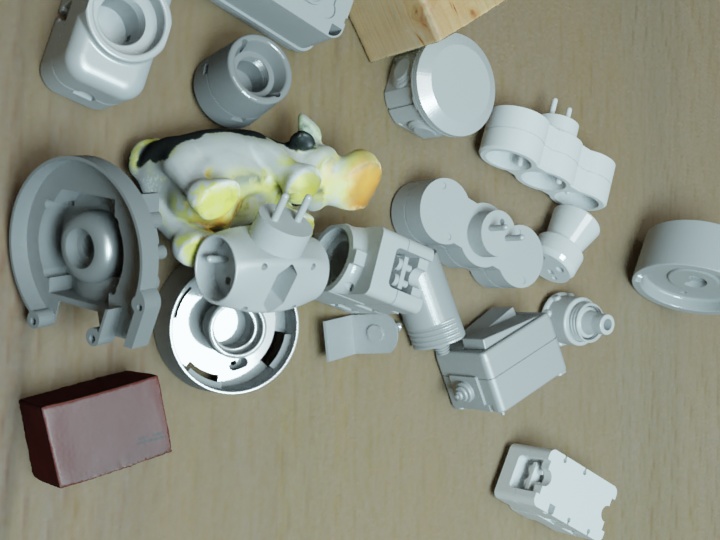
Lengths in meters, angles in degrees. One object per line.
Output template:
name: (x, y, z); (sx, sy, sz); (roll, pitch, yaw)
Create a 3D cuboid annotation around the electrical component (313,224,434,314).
electrical component: (0.000, 0.000, 0.776); (0.056, 0.089, 0.050); (22, 76, -33)

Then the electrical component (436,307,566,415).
electrical component: (0.108, 0.073, 0.869); (0.096, 0.062, 0.061); (-28, 105, -33)

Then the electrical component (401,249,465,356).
electrical component: (0.053, 0.029, 0.842); (0.043, 0.043, 0.081); (-29, 106, -33)

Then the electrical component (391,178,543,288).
electrical component: (0.098, -0.028, 0.857); (0.138, 0.074, 0.052); (28, 73, -32)

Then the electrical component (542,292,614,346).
electrical component: (0.191, 0.044, 0.928); (0.048, 0.062, 0.048); (-2, 94, -34)

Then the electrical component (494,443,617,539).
electrical component: (0.163, 0.187, 0.909); (0.089, 0.056, 0.050); (33, 70, -30)

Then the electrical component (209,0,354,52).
electrical component: (-0.062, -0.214, 0.757); (0.113, 0.057, 0.078); (27, 74, -32)

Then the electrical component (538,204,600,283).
electrical component: (0.176, -0.023, 0.931); (0.045, 0.045, 0.055); (47, 64, -25)

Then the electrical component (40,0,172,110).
electrical component: (-0.158, -0.155, 0.685); (0.054, 0.059, 0.095); (22, 76, -33)

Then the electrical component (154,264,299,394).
electrical component: (-0.091, 0.037, 0.741); (0.099, 0.064, 0.099); (-1, 93, -23)

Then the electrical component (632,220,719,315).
electrical component: (0.311, -0.008, 0.992); (0.108, 0.108, 0.060); (30, 66, -31)

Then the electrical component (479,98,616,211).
electrical component: (0.165, -0.110, 0.920); (0.138, 0.052, 0.073); (24, 75, -33)

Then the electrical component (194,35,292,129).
electrical component: (-0.080, -0.131, 0.743); (0.055, 0.047, 0.055); (9, 73, -33)

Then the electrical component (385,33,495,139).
electrical component: (0.063, -0.143, 0.849); (0.080, 0.051, 0.080); (1, 88, -36)

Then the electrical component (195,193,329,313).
electrical component: (-0.055, -0.015, 0.680); (0.077, 0.043, 0.079); (0, 127, -45)
